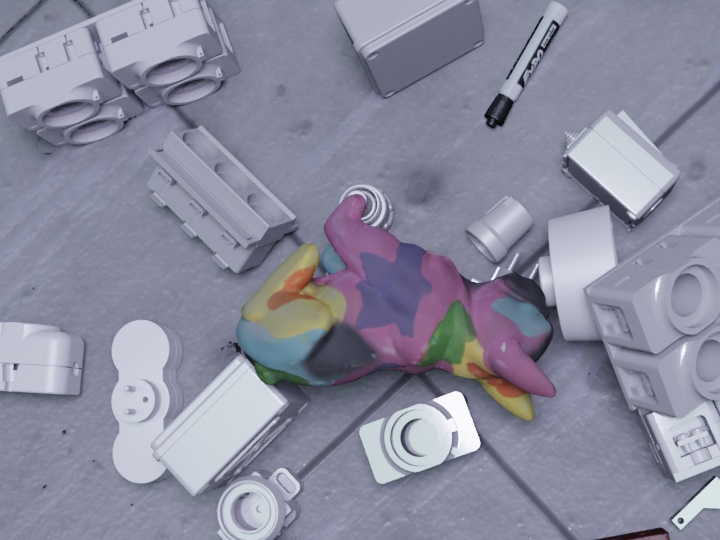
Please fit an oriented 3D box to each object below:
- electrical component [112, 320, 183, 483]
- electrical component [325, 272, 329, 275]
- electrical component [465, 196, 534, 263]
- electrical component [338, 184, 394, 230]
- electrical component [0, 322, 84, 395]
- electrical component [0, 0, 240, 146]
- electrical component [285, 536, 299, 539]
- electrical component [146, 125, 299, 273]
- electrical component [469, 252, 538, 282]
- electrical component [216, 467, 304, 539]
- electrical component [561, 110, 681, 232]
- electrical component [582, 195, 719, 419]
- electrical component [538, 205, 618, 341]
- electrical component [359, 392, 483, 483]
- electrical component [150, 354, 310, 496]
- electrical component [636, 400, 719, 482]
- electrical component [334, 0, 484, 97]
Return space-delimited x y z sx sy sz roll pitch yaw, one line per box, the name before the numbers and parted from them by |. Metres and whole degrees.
electrical component | -0.187 0.111 0.917 0.052 0.074 0.138 -4 81 9
electrical component | 0.000 0.000 0.920 0.078 0.040 0.040 -26 79 5
electrical component | 0.118 -0.035 0.907 0.046 0.040 0.040 -42 78 -4
electrical component | 0.002 -0.053 0.916 0.048 0.062 0.048 -1 82 9
electrical component | -0.296 0.078 0.950 0.095 0.054 0.059 2 82 10
electrical component | -0.210 -0.174 0.946 0.186 0.105 0.060 -21 79 6
electrical component | -0.062 0.263 0.855 0.057 0.113 0.078 -36 78 0
electrical component | -0.124 -0.060 0.933 0.121 0.079 0.063 44 120 12
electrical component | 0.122 0.023 0.893 0.066 0.047 0.076 28 87 12
electrical component | -0.087 0.200 0.897 0.078 0.057 0.058 -45 78 1
electrical component | 0.212 -0.088 0.887 0.096 0.062 0.061 44 91 12
electrical component | 0.270 0.017 0.805 0.186 0.060 0.105 -31 108 -22
electrical component | 0.176 0.006 0.859 0.060 0.108 0.108 -8 81 14
electrical component | 0.051 0.137 0.884 0.089 0.056 0.050 -21 79 6
electrical component | -0.104 0.126 0.884 0.108 0.109 0.056 -45 80 1
electrical component | 0.296 0.105 0.831 0.150 0.089 0.061 -23 79 5
electrical component | 0.044 -0.209 0.909 0.109 0.108 0.056 -29 76 4
